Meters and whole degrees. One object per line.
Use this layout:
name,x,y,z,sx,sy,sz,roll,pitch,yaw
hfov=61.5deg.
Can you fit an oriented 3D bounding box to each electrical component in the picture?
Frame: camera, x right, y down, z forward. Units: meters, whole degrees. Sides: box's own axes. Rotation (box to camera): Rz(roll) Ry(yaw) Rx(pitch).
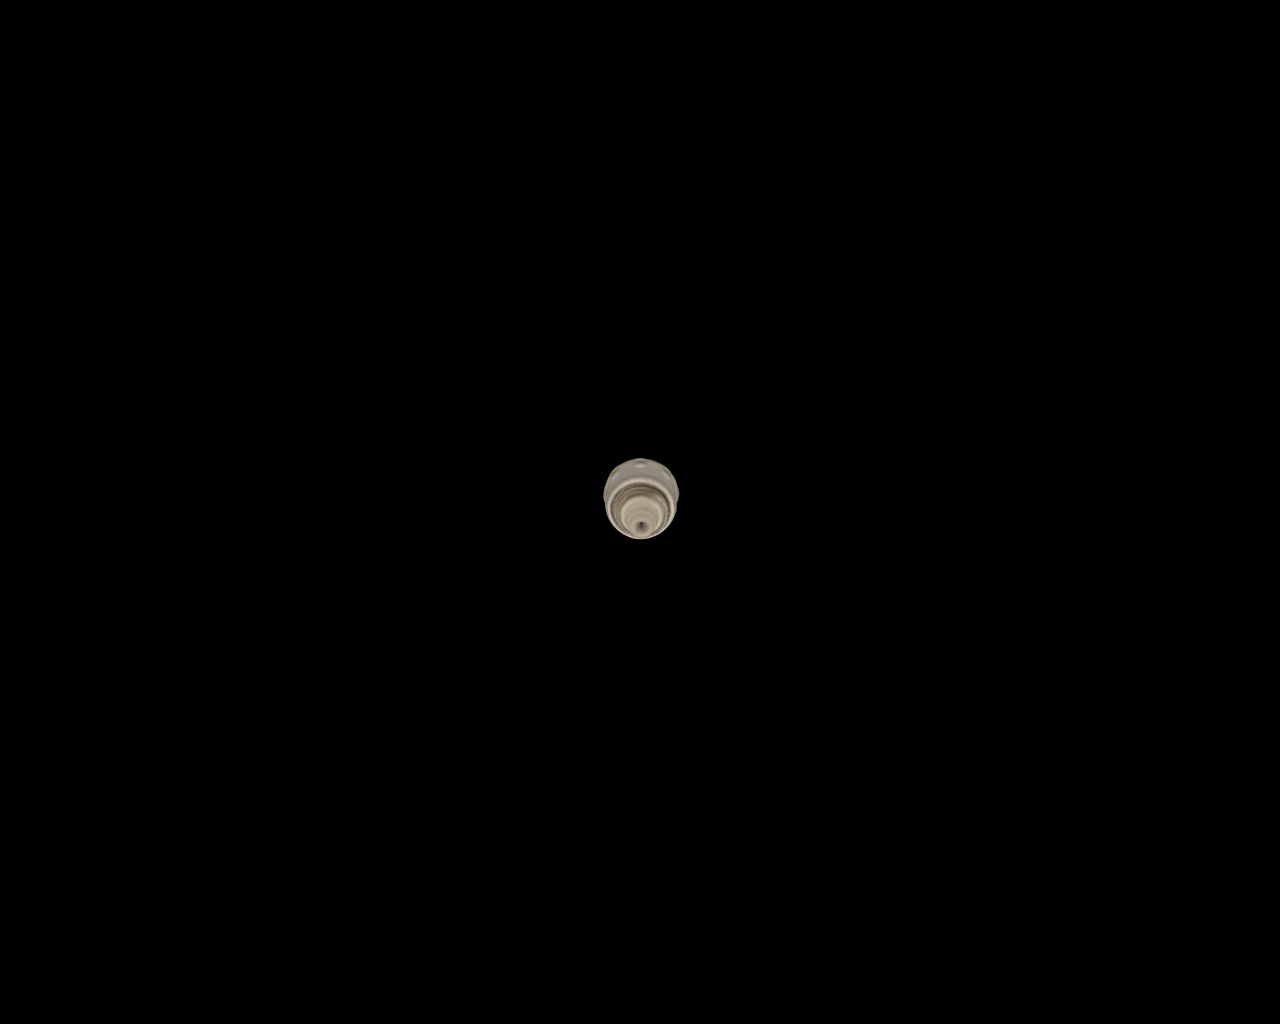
electrical component,0.001,-0.003,0.650,0.048,0.048,0.062,0,23,0
